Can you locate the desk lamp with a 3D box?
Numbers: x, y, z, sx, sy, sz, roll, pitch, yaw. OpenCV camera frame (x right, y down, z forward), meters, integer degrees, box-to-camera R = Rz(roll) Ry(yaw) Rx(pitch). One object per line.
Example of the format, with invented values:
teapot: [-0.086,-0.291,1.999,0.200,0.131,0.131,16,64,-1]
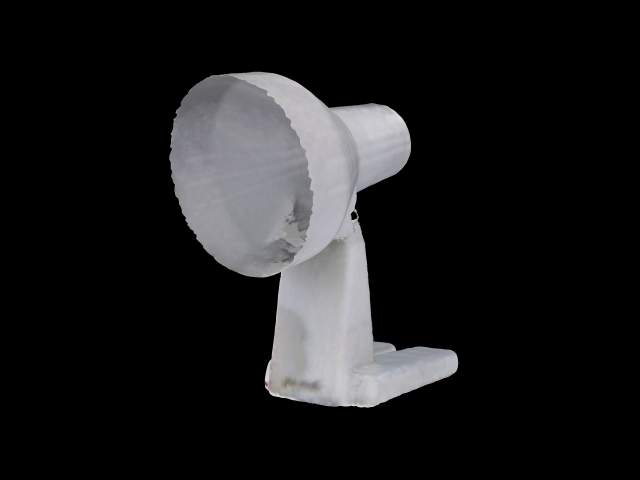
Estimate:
desk lamp: [0.004,0.001,0.400,0.117,0.213,0.204,0,0,40]
